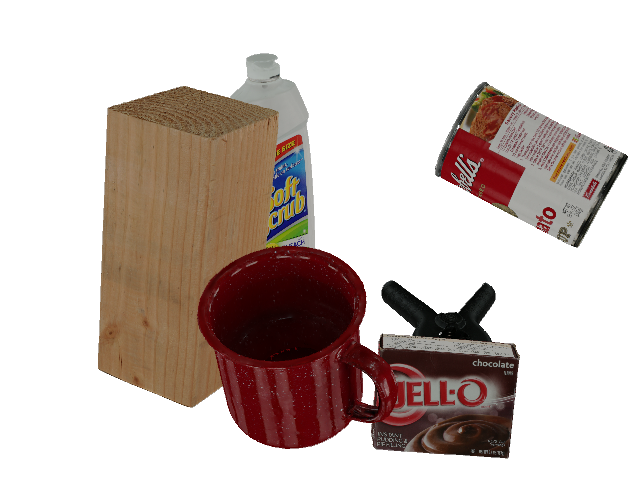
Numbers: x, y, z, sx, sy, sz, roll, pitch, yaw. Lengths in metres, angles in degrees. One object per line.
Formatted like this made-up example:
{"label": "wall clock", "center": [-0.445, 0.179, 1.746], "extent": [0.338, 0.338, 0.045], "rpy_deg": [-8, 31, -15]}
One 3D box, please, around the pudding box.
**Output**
{"label": "pudding box", "center": [0.100, 0.125, 0.866], "extent": [0.113, 0.090, 0.039], "rpy_deg": [3, 19, 1]}

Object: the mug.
{"label": "mug", "center": [-0.008, 0.067, 0.603], "extent": [0.117, 0.081, 0.093], "rpy_deg": [19, 48, 26]}

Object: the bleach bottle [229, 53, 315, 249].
{"label": "bleach bottle", "center": [-0.057, -0.054, 1.039], "extent": [0.102, 0.251, 0.068], "rpy_deg": [-16, 28, -26]}

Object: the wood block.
{"label": "wood block", "center": [-0.098, 0.003, 0.781], "extent": [0.090, 0.206, 0.090], "rpy_deg": [18, 25, 24]}

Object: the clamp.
{"label": "clamp", "center": [0.137, 0.088, 1.075], "extent": [0.120, 0.039, 0.171], "rpy_deg": [-8, 33, -8]}

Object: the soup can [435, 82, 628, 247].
{"label": "soup can", "center": [0.134, -0.048, 0.679], "extent": [0.102, 0.068, 0.068], "rpy_deg": [29, 7, 12]}
